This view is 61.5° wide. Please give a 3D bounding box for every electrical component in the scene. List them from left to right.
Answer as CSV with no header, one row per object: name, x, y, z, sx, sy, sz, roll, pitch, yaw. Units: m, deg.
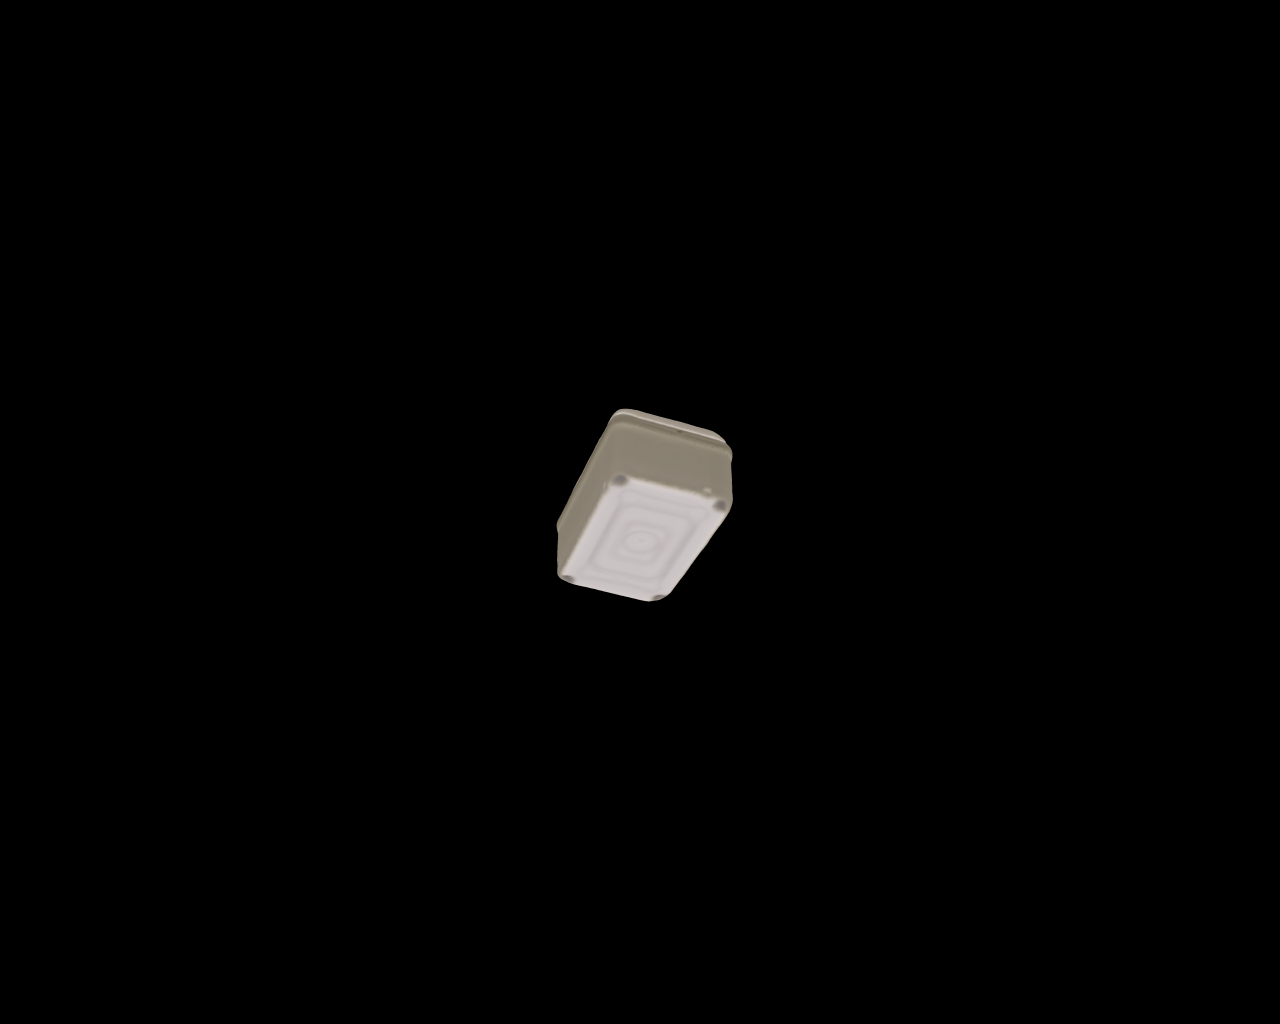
electrical component,0.001,-0.003,0.650,0.078,0.057,0.113,14,-42,-16
